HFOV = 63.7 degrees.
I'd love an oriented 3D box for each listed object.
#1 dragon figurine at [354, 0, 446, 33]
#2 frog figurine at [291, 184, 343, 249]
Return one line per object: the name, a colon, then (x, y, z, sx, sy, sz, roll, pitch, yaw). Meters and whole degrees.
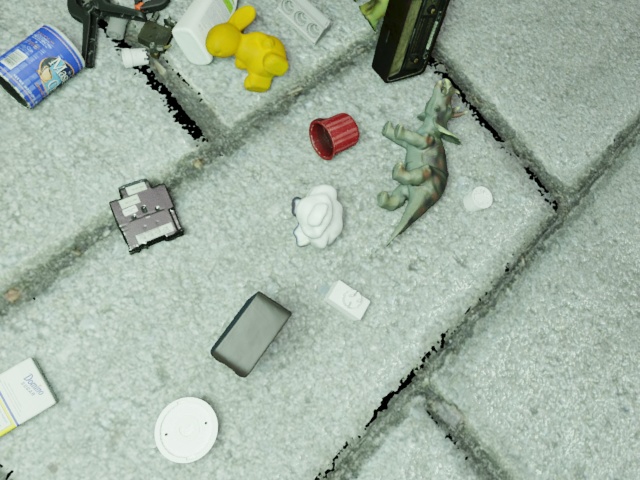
dragon figurine: (0.197, -0.602, 1.212, 0.241, 0.406, 0.124, -28, 67, 16)
frog figurine: (0.003, -0.054, 1.067, 0.122, 0.158, 0.139, 19, 72, -14)
